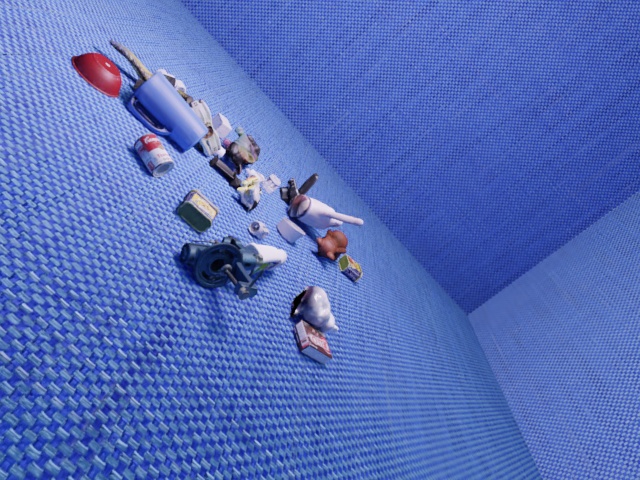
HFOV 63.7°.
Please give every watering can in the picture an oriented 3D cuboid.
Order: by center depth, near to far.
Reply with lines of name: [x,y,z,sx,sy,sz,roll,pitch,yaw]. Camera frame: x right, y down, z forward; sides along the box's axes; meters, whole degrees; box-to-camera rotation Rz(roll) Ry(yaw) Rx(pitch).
watering can: [0.006,-0.105,2.090,0.222,0.105,0.347,25,-12,-30]

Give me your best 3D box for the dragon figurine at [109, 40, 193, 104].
dragon figurine: [-0.558,-0.527,1.814,0.407,0.122,0.244,48,-2,-13]

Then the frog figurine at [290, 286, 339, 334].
frog figurine: [0.001,0.214,1.514,0.158,0.123,0.138,34,-1,-13]
